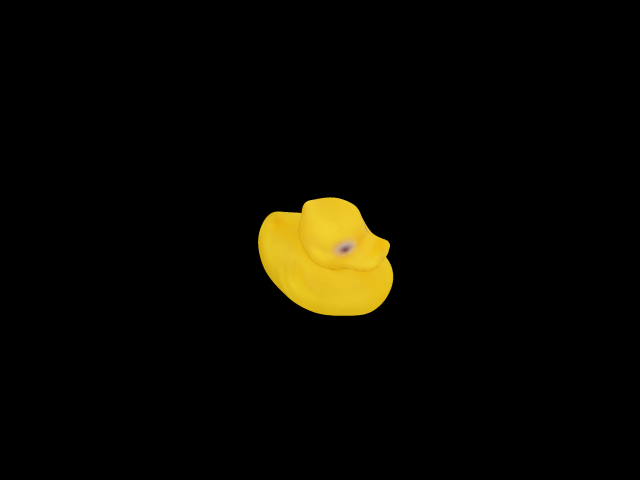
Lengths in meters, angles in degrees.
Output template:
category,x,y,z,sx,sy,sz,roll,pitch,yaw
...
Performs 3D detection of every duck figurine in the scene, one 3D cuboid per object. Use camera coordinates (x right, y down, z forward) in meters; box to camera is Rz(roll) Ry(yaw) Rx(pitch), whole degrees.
category,x,y,z,sx,sy,sz,roll,pitch,yaw
duck figurine,0.004,0.001,0.400,0.104,0.086,0.077,25,63,14
